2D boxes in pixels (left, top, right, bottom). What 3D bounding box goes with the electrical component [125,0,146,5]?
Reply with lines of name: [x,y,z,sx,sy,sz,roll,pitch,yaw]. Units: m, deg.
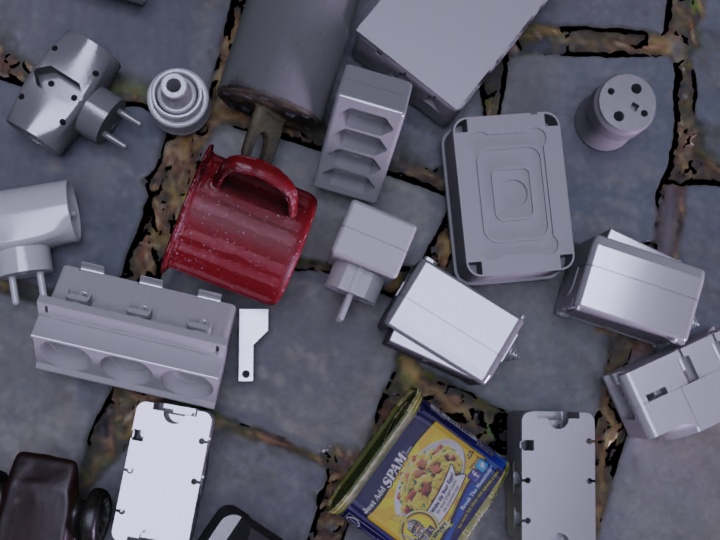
electrical component: [-0.189,-0.219,0.759,0.081,0.043,0.043,15,83,-2]

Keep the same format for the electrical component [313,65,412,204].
electrical component: [0.004,-0.105,0.751,0.047,0.083,0.075,16,45,-2]

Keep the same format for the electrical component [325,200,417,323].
electrical component: [0.000,0.000,0.737,0.047,0.065,0.076,23,82,-2]

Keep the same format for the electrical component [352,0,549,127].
electrical component: [0.075,-0.189,0.766,0.089,0.061,0.150,38,82,0]

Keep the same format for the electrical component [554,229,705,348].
electrical component: [0.195,0.015,0.753,0.096,0.061,0.061,18,83,-2]

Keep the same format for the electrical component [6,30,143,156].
electrical component: [-0.190,-0.113,0.747,0.079,0.043,0.077,32,82,0]

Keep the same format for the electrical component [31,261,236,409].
electrical component: [-0.148,0.043,0.719,0.121,0.078,0.063,13,55,-3]

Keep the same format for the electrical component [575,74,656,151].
electrical component: [0.183,-0.113,0.769,0.045,0.055,0.045,0,84,-4]

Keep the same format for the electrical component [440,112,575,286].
electrical component: [0.102,-0.049,0.755,0.078,0.057,0.113,-5,84,-5]

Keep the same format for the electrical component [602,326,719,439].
electrical component: [0.227,0.082,0.753,0.089,0.050,0.055,-23,86,-7]

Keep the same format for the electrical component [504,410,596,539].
electrical component: [0.129,0.142,0.736,0.050,0.055,0.089,1,83,-4]

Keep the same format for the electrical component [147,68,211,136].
electrical component: [-0.126,-0.119,0.743,0.043,0.062,0.043,0,84,-4]

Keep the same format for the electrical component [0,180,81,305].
electrical component: [-0.230,-0.016,0.732,0.077,0.044,0.079,-10,85,-5]

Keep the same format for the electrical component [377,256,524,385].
electrical component: [0.064,0.043,0.740,0.096,0.061,0.061,32,82,0]

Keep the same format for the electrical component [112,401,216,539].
electrical component: [-0.129,0.135,0.717,0.050,0.055,0.089,10,83,-3]
